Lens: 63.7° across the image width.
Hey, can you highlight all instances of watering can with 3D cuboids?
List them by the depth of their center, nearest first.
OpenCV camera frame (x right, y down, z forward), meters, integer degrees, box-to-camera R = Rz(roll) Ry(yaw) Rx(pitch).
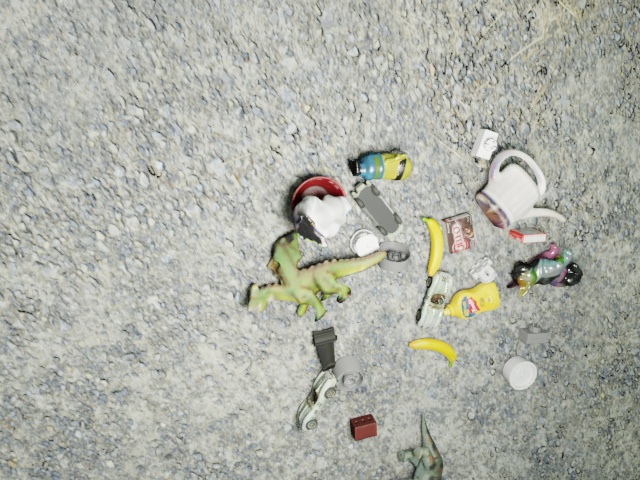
[{"bbox_3d":[0.623,-0.119,1.606,0.224,0.344,0.105,-43,21,0],"label":"watering can"}]

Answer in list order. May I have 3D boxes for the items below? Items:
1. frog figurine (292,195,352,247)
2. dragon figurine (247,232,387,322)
[{"bbox_3d":[0.004,-0.071,1.405,0.121,0.136,0.163,-27,21,51],"label":"frog figurine"},{"bbox_3d":[-0.033,0.086,1.480,0.410,0.241,0.123,-40,12,-1],"label":"dragon figurine"}]
